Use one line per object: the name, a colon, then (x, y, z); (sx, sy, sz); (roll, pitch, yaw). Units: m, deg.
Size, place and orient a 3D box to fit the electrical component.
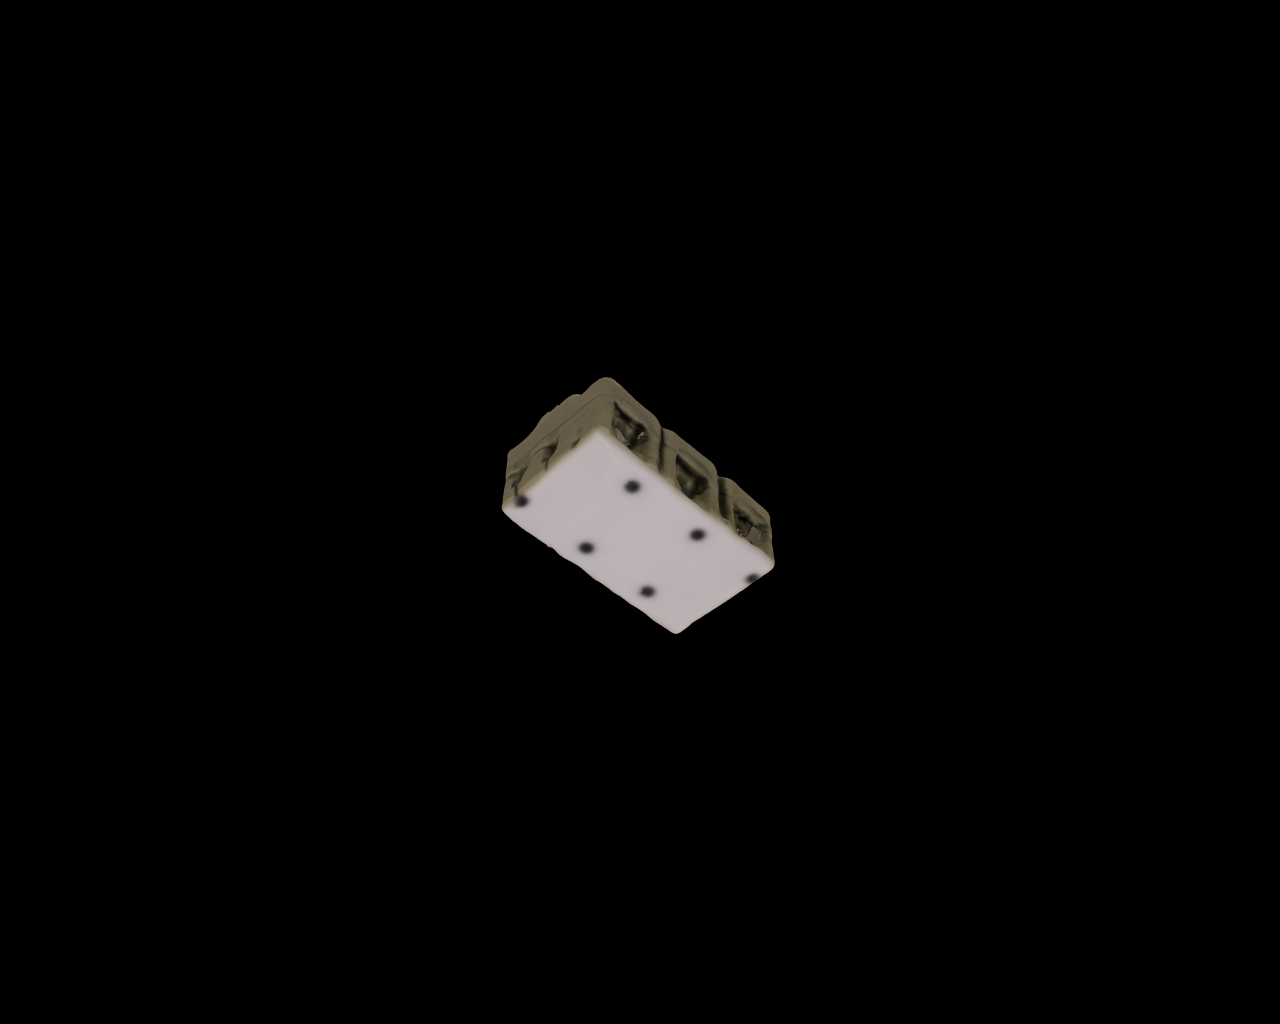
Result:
electrical component: (0.001, -0.003, 0.650); (0.089, 0.062, 0.150); (-36, -58, 27)
